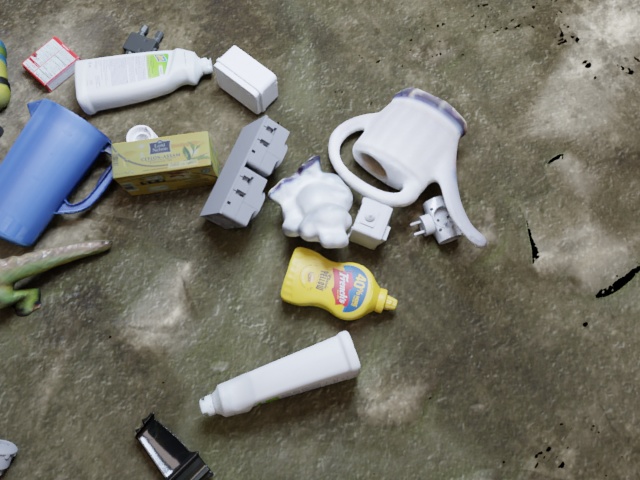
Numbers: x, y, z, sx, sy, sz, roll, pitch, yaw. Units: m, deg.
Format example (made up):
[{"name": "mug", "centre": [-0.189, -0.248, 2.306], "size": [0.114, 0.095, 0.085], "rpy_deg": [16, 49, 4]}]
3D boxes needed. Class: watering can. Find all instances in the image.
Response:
[{"name": "watering can", "centre": [0.180, -0.141, 0.905], "size": [0.351, 0.102, 0.226], "rpy_deg": [33, 76, 25]}]

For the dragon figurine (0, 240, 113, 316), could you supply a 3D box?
[{"name": "dragon figurine", "centre": [-0.560, 0.052, 0.793], "size": [0.411, 0.239, 0.124], "rpy_deg": [-27, 72, -6]}]

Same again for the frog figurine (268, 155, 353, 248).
[{"name": "frog figurine", "centre": [0.003, -0.044, 0.874], "size": [0.139, 0.120, 0.161], "rpy_deg": [-28, 64, -26]}]
